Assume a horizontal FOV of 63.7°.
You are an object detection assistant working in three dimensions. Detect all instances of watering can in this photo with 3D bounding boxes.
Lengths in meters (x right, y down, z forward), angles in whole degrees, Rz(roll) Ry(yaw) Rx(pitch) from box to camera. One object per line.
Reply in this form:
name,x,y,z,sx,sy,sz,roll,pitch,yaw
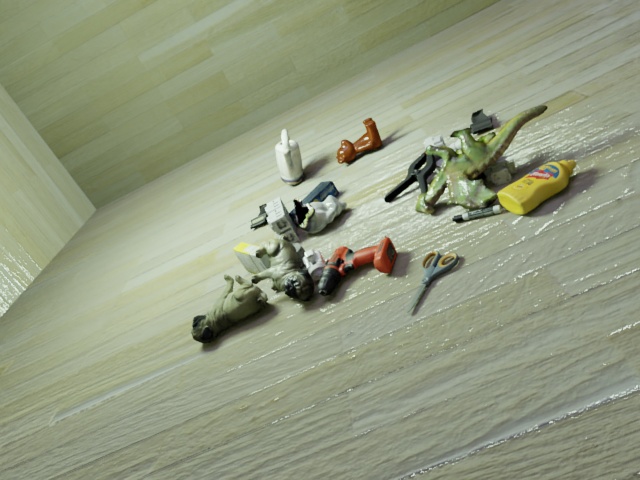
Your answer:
watering can,-0.128,-0.327,2.111,0.104,0.220,0.354,-10,26,1

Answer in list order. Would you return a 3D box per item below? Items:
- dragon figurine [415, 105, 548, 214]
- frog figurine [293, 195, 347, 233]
dragon figurine,0.413,-0.181,1.348,0.405,0.248,0.121,-25,-38,35
frog figurine,0.005,-0.084,1.671,0.160,0.123,0.137,-2,1,-35
